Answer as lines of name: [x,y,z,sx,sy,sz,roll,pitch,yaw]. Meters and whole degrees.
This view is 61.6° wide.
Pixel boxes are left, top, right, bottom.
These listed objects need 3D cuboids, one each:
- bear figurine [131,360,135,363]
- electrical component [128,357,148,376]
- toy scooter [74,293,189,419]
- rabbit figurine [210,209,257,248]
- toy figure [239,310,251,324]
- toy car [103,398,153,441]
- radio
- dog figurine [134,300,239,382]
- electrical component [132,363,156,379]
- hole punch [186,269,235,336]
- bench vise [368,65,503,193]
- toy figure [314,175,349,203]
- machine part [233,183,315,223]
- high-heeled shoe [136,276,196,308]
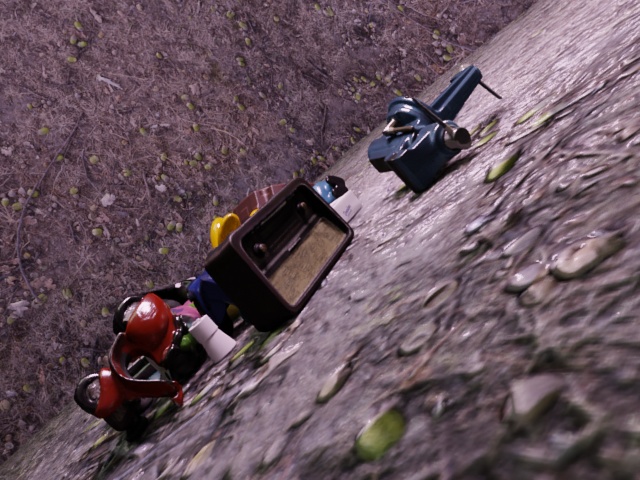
bear figurine: [-0.351,0.197,1.212,0.196,0.132,0.120,-74,5,-66]
electrical component: [-0.363,0.279,1.056,0.134,0.058,0.115,-43,10,-18]
toy scooter: [-0.235,0.163,0.739,0.075,0.135,0.184,95,-169,-57]
rabbit figurine: [-0.135,0.024,0.989,0.173,0.162,0.122,-39,16,-26]
toy figure: [-0.078,0.077,0.812,0.064,0.057,0.154,-1,15,10]
toy car: [-0.299,0.241,0.825,0.053,0.089,0.202,-48,7,-11]
radio: [-0.051,0.010,0.756,0.073,0.131,0.229,-38,8,35]
dog figurine: [-0.221,0.147,0.933,0.219,0.108,0.191,-44,6,-39]
electrical component: [-0.323,0.266,0.962,0.119,0.047,0.075,-47,9,-38]
hole punch: [-0.150,0.093,0.876,0.092,0.115,0.142,-32,9,6]
bench vise: [0.172,-0.180,0.797,0.240,0.129,0.223,-50,8,-14]
toy figure: [-0.002,-0.068,1.151,0.180,0.089,0.082,-38,39,44]
machine part: [-0.107,-0.074,1.386,0.201,0.087,0.201,-6,-16,-36]
high-heeled shoe: [-0.279,0.099,1.029,0.249,0.086,0.145,-42,-22,-35]
